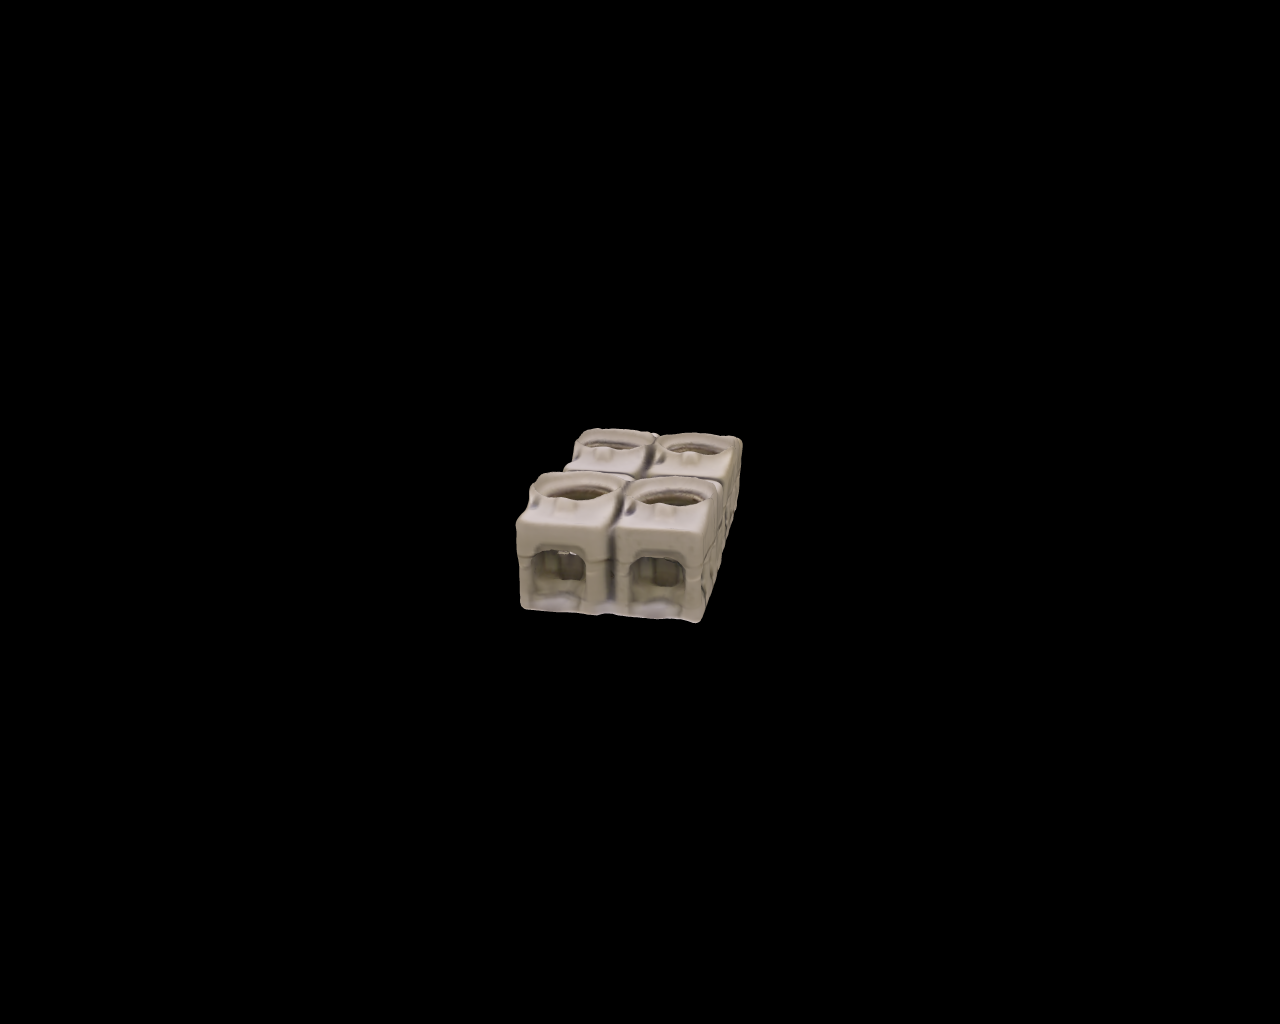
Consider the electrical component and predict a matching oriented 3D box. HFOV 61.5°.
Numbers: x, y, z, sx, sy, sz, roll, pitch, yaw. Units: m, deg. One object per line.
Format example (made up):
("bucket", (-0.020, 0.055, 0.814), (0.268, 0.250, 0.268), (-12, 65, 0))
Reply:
("electrical component", (0.001, -0.003, 0.650), (0.105, 0.060, 0.186), (4, 21, 11))
